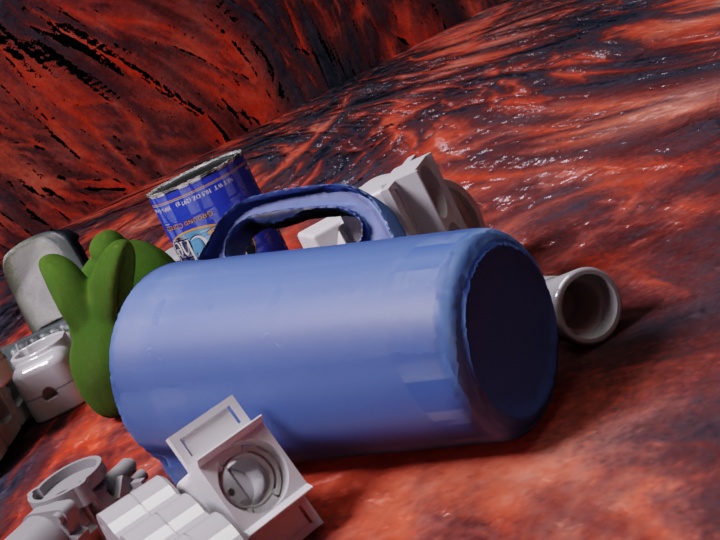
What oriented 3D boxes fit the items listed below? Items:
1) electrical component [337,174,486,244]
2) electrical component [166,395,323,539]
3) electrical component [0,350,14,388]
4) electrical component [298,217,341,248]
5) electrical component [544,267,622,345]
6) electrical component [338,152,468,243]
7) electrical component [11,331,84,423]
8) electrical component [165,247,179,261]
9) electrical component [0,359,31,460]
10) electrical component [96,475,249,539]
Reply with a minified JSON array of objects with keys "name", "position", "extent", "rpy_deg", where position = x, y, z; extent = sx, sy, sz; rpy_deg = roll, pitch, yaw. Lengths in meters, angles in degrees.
[{"name":"electrical component","position":[0.044,-0.016,0.768],"extent":[0.108,0.108,0.060],"rpy_deg":[-34,22,-33]},{"name":"electrical component","position":[-0.062,0.112,0.554],"extent":[0.042,0.081,0.064],"rpy_deg":[-33,-7,-30]},{"name":"electrical component","position":[-0.364,0.077,0.928],"extent":[0.138,0.073,0.052],"rpy_deg":[-13,19,39]},{"name":"electrical component","position":[0.000,0.000,0.824],"extent":[0.047,0.083,0.076],"rpy_deg":[-29,14,-17]},{"name":"electrical component","position":[0.118,0.021,0.635],"extent":[0.044,0.044,0.065],"rpy_deg":[-30,10,-18]},{"name":"electrical component","position":[0.040,-0.004,0.688],"extent":[0.063,0.121,0.078],"rpy_deg":[-22,14,22]},{"name":"electrical component","position":[-0.292,0.097,1.023],"extent":[0.054,0.059,0.095],"rpy_deg":[-26,14,-3]},{"name":"electrical component","position":[-0.191,0.009,1.168],"extent":[0.096,0.061,0.061],"rpy_deg":[-13,18,40]},{"name":"electrical component","position":[-0.353,0.145,0.945],"extent":[0.089,0.061,0.150],"rpy_deg":[-25,14,2]},{"name":"electrical component","position":[-0.100,0.148,0.514],"extent":[0.074,0.052,0.138],"rpy_deg":[-32,16,-24]}]
